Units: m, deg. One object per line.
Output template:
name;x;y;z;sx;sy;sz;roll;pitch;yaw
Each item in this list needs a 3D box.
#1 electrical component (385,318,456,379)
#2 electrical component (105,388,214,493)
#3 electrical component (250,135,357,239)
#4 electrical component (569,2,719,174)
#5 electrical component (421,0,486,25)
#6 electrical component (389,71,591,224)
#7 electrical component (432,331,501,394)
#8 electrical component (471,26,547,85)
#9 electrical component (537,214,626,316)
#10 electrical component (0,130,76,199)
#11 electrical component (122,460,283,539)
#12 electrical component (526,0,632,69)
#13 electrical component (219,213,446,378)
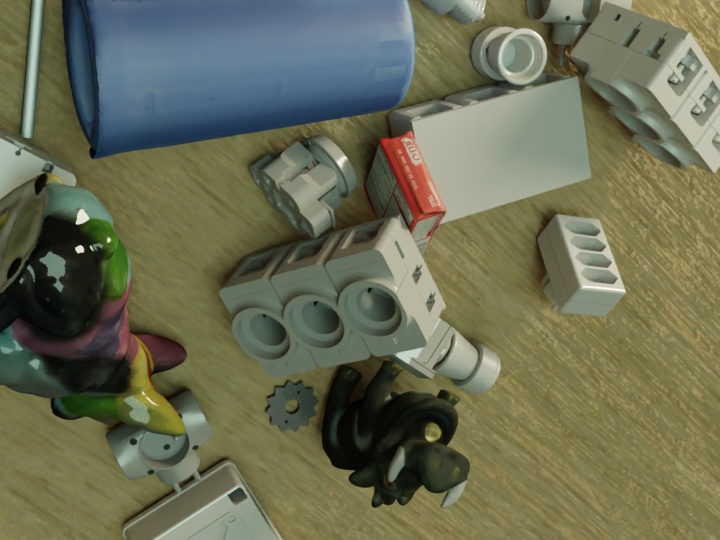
electrical component;0.038;0.054;0.910;0.080;0.080;0.051;34;86;-25
electrical component;-0.157;0.149;0.884;0.077;0.044;0.079;-28;116;-11
electrical component;-0.040;-0.070;0.853;0.057;0.078;0.058;-39;155;-17
electrical component;0.250;-0.146;0.899;0.061;0.089;0.150;-55;137;2
electrical component;0.069;-0.227;0.861;0.081;0.043;0.043;36;91;-25
electrical component;0.107;-0.104;0.899;0.150;0.062;0.089;-17;110;-15
electrical component;0.091;0.081;0.955;0.055;0.045;0.045;29;94;-25
electrical component;0.122;-0.178;0.887;0.045;0.055;0.045;-6;107;-19
electrical component;0.187;0.007;0.959;0.047;0.083;0.075;6;141;-21
electrical component;-0.258;-0.071;0.778;0.089;0.056;0.050;28;94;-25
electrical component;-0.127;0.237;0.913;0.109;0.056;0.108;-32;113;-9
electrical component;0.182;-0.210;0.907;0.077;0.043;0.079;-1;105;-20
electrical component;-0.023;0.025;0.842;0.150;0.061;0.089;-14;116;29
